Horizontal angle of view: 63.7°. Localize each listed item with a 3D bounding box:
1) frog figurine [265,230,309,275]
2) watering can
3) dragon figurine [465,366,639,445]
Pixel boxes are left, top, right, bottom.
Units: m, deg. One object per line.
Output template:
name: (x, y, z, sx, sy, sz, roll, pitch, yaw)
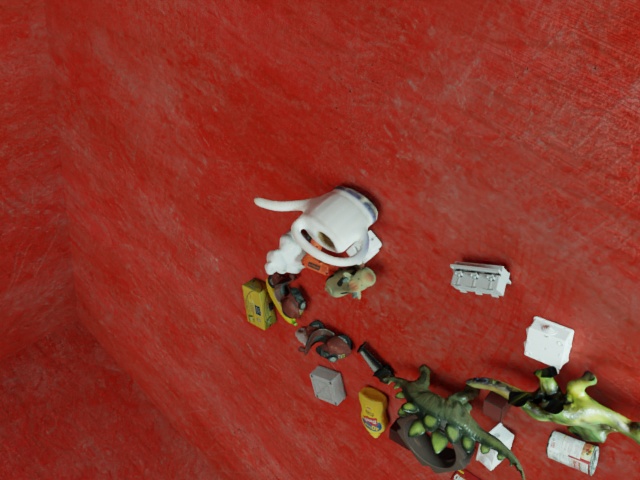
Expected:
frog figurine: (-0.097, 0.044, 1.596, 0.123, 0.162, 0.134, 20, 126, 33)
watering can: (0.004, -0.070, 1.389, 0.351, 0.227, 0.101, 37, 152, 24)
dragon figurine: (0.560, 0.404, 1.191, 0.240, 0.124, 0.408, 46, 153, -20)
